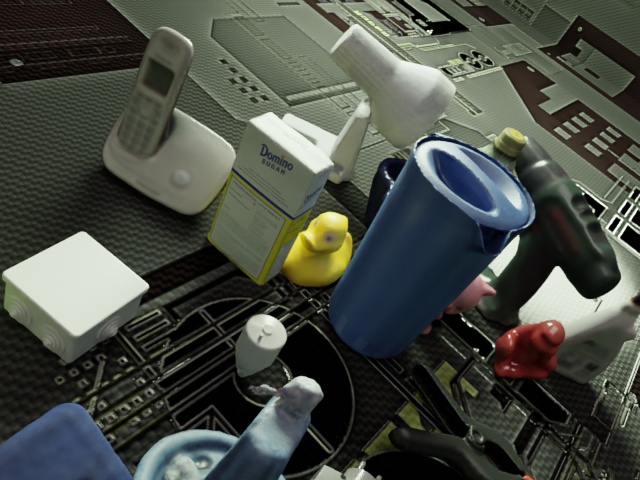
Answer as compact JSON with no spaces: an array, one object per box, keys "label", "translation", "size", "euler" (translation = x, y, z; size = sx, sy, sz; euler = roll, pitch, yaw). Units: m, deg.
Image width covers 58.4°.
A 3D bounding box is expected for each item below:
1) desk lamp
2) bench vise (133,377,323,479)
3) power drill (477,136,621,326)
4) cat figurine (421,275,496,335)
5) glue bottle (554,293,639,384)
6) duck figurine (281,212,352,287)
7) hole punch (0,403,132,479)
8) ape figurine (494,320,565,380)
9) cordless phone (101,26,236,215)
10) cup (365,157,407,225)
[{"label":"desk lamp","translation":[0.060,-0.189,0.837],"size":[0.203,0.213,0.118],"euler":[25,38,-7]},{"label":"bench vise","translation":[-0.064,0.188,0.339],"size":[0.121,0.219,0.207],"euler":[24,39,-9]},{"label":"power drill","translation":[0.280,0.005,0.774],"size":[0.076,0.208,0.229],"euler":[-5,50,-37]},{"label":"cat figurine","translation":[0.145,0.051,0.708],"size":[0.127,0.117,0.067],"euler":[41,39,12]},{"label":"glue bottle","translation":[0.365,0.117,0.737],"size":[0.078,0.173,0.037],"euler":[28,38,-4]},{"label":"duck figurine","translation":[0.006,0.002,0.696],"size":[0.105,0.086,0.077],"euler":[-18,59,-44]},{"label":"hole punch","translation":[-0.176,0.180,0.378],"size":[0.101,0.091,0.109],"euler":[38,39,9]},{"label":"ape figurine","translation":[0.269,0.133,0.721],"size":[0.077,0.092,0.076],"euler":[38,39,9]},{"label":"cordless phone","translation":[-0.159,-0.132,0.654],"size":[0.147,0.185,0.094],"euler":[30,38,-2]},{"label":"cup","translation":[0.100,-0.050,0.807],"size":[0.091,0.095,0.118],"euler":[37,38,7]}]
